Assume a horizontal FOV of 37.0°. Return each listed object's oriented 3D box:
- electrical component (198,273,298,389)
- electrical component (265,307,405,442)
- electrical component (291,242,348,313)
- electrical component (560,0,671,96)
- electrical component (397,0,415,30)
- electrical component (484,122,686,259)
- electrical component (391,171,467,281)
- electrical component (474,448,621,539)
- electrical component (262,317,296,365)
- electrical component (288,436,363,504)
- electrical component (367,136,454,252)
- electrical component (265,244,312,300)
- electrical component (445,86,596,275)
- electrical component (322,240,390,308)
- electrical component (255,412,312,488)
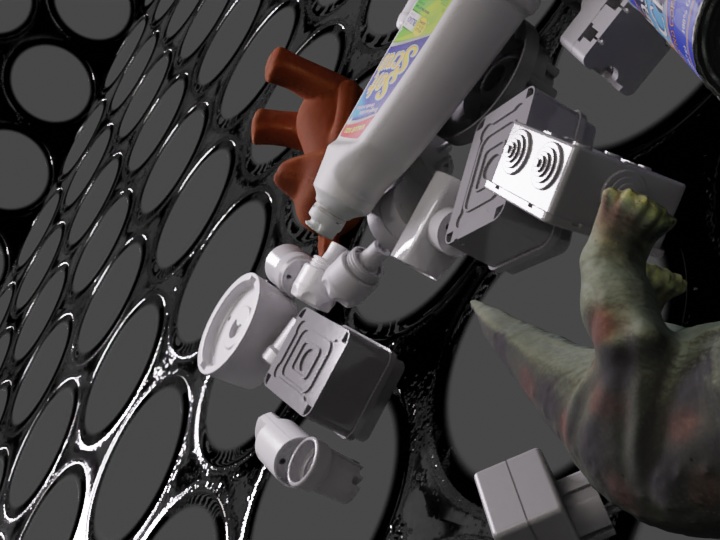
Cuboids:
[{"bbox_3d":[-0.103,0.064,1.043,0.108,0.060,0.108,-44,29,33],"label":"electrical component"},{"bbox_3d":[-0.022,0.084,0.872,0.078,0.057,0.113,-62,25,-3],"label":"electrical component"},{"bbox_3d":[-0.033,0.005,0.995,0.062,0.043,0.043,-62,25,-6],"label":"electrical component"},{"bbox_3d":[0.191,-0.178,0.755,0.089,0.050,0.055,-52,26,18],"label":"electrical component"},{"bbox_3d":[0.065,-0.271,1.113,0.061,0.035,0.035,-61,25,-5],"label":"electrical component"},{"bbox_3d":[0.139,-0.052,0.665,0.048,0.100,0.100,-70,23,11],"label":"electrical component"},{"bbox_3d":[0.068,-0.031,0.839,0.077,0.044,0.079,-61,25,-1],"label":"electrical component"},{"bbox_3d":[0.111,0.130,0.571,0.077,0.065,0.047,-24,33,7],"label":"electrical component"},{"bbox_3d":[-0.060,0.071,0.982,0.046,0.040,0.040,-54,25,1],"label":"electrical component"},{"bbox_3d":[-0.026,0.153,0.817,0.040,0.046,0.040,-44,30,33],"label":"electrical component"},{"bbox_3d":[0.054,-0.087,0.915,0.074,0.052,0.138,-33,36,45],"label":"electrical component"},{"bbox_3d":[-0.065,0.002,1.057,0.045,0.045,0.055,-60,25,3],"label":"electrical component"},{"bbox_3d":[0.114,-0.061,0.759,0.078,0.057,0.113,-29,39,59],"label":"electrical component"},{"bbox_3d":[0.000,0.000,0.937,0.062,0.043,0.043,-45,29,28],"label":"electrical component"},{"bbox_3d":[-0.064,0.148,0.900,0.043,0.043,0.081,-62,25,-2],"label":"electrical component"}]
